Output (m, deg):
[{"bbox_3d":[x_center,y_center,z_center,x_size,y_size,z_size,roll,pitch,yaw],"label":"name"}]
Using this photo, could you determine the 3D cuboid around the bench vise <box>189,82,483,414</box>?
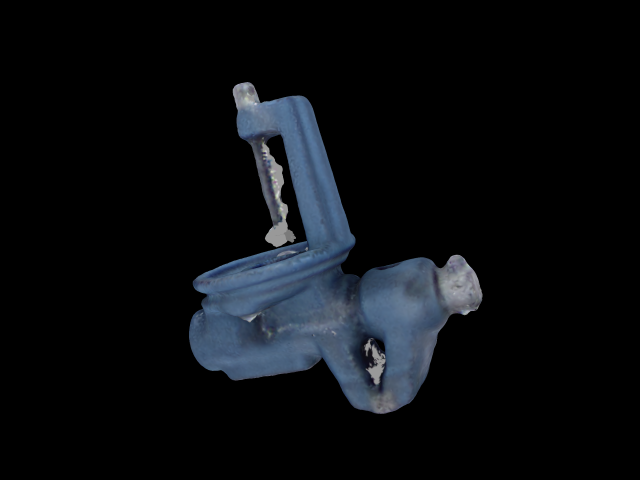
[{"bbox_3d":[0.005,-0.001,0.412,0.207,0.220,0.121,0,11,3],"label":"bench vise"}]
